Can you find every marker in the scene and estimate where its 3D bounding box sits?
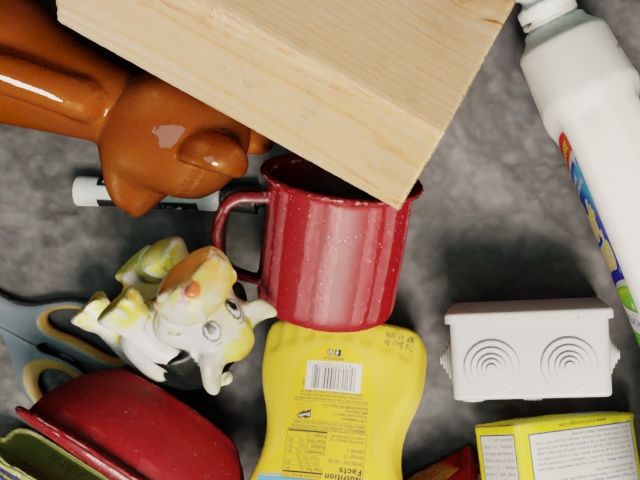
[{"bbox_3d":[-0.092,-0.028,0.657,0.121,0.020,0.020,3,104,9],"label":"marker"}]

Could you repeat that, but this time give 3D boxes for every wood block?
[{"bbox_3d":[-0.022,-0.115,0.540,0.206,0.090,0.090,29,66,2],"label":"wood block"}]

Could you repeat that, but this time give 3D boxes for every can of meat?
[{"bbox_3d":[-0.188,0.186,0.706,0.102,0.057,0.084,32,105,1],"label":"can of meat"}]

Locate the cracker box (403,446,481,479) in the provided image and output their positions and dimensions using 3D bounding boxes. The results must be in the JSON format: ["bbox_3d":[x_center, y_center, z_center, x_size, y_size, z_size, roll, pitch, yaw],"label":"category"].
[{"bbox_3d":[0.045,0.254,0.677,0.214,0.072,0.164,-31,96,16],"label":"cracker box"}]

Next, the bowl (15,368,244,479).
[{"bbox_3d":[-0.102,0.126,0.648,0.162,0.162,0.055,33,71,0],"label":"bowl"}]

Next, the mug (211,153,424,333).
[{"bbox_3d":[-0.004,0.001,0.610,0.117,0.093,0.081,2,110,-14],"label":"mug"}]

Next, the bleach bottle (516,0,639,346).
[{"bbox_3d":[0.172,-0.023,0.584,0.068,0.102,0.251,-26,92,11],"label":"bleach bottle"}]

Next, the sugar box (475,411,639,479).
[{"bbox_3d":[0.145,0.189,0.607,0.093,0.048,0.176,0,82,-29],"label":"sugar box"}]

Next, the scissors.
[{"bbox_3d":[-0.216,0.060,0.702,0.202,0.016,0.096,15,105,6],"label":"scissors"}]

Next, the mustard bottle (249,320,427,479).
[{"bbox_3d":[0.005,0.144,0.616,0.096,0.058,0.191,3,71,13],"label":"mustard bottle"}]
